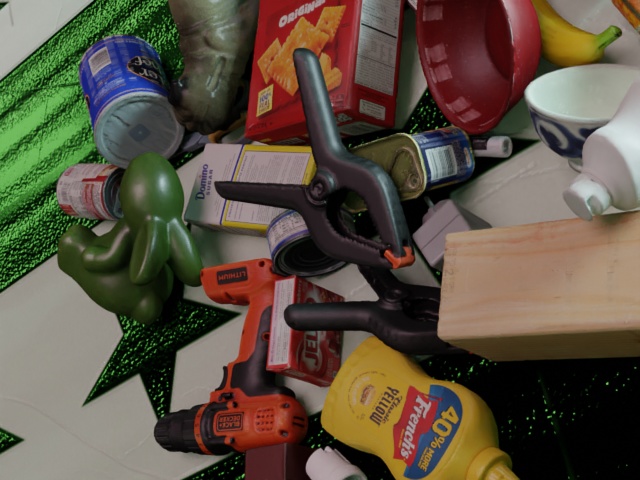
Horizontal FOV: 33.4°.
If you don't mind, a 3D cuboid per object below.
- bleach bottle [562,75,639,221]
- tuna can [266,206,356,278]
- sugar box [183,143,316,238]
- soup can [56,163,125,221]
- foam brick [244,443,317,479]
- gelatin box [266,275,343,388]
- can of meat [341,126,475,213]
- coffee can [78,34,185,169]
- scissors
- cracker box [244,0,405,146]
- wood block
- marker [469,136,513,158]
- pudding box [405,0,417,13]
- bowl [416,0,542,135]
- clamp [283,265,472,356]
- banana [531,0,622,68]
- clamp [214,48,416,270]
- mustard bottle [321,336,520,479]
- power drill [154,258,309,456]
[{"bbox_3d":[0.267,-0.110,0.748,0.250,0.102,0.068,-41,42,-9],"label":"bleach bottle"},{"bbox_3d":[-0.007,0.001,1.013,0.086,0.086,0.034,-31,55,29],"label":"tuna can"},{"bbox_3d":[-0.062,-0.051,1.114,0.177,0.048,0.093,7,78,47],"label":"sugar box"},{"bbox_3d":[-0.261,-0.057,1.278,0.102,0.068,0.068,5,76,43],"label":"soup can"},{"bbox_3d":[-0.034,0.227,0.964,0.051,0.052,0.078,-17,61,36],"label":"foam brick"},{"bbox_3d":[-0.012,0.086,0.990,0.030,0.073,0.089,-13,64,38],"label":"gelatin box"},{"bbox_3d":[0.076,-0.064,0.955,0.102,0.083,0.057,-14,91,44],"label":"can of meat"},{"bbox_3d":[-0.223,-0.163,1.252,0.103,0.102,0.140,-45,40,18],"label":"coffee can"},{"bbox_3d":[-0.143,-0.131,1.240,0.202,0.016,0.096,-7,66,40],"label":"scissors"},{"bbox_3d":[0.005,-0.209,1.074,0.164,0.072,0.213,-6,75,50],"label":"cracker box"},{"bbox_3d":[0.202,0.038,0.807,0.207,0.090,0.090,-7,68,39],"label":"wood block"},{"bbox_3d":[0.121,-0.086,0.982,0.121,0.020,0.020,5,76,42],"label":"marker"},{"bbox_3d":[0.124,-0.274,1.047,0.114,0.039,0.090,-49,46,18],"label":"pudding box"},{"bbox_3d":[0.147,-0.177,0.942,0.162,0.055,0.162,166,90,-69],"label":"bowl"},{"bbox_3d":[0.055,0.065,0.928,0.120,0.039,0.172,-36,39,-28],"label":"clamp"},{"bbox_3d":[0.197,-0.207,0.944,0.198,0.037,0.070,56,133,38],"label":"banana"},{"bbox_3d":[0.009,-0.057,0.933,0.210,0.036,0.165,39,116,26],"label":"clamp"},{"bbox_3d":[0.089,0.159,0.880,0.192,0.058,0.096,29,86,44],"label":"mustard bottle"},{"bbox_3d":[-0.087,0.119,1.057,0.185,0.057,0.187,-10,68,35],"label":"power drill"}]
